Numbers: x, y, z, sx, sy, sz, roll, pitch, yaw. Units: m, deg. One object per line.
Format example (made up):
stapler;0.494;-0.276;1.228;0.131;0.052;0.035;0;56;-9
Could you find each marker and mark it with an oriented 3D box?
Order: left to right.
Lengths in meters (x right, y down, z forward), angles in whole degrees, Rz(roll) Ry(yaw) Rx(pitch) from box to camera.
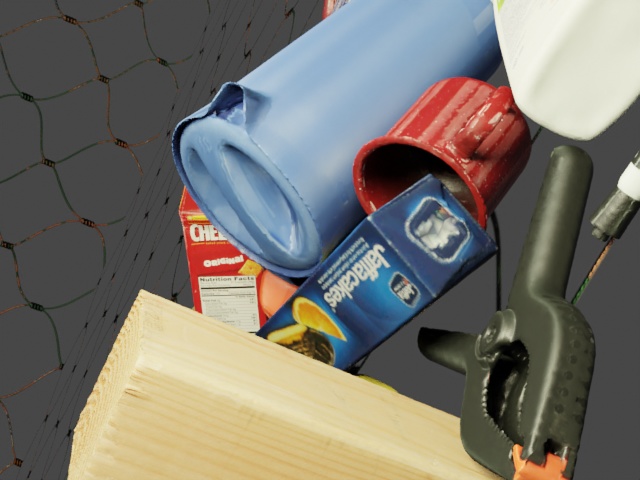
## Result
marker;0.172;-0.049;0.527;0.121;0.020;0.020;-59;17;23

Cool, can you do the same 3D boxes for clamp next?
clamp;0.108;0.047;0.561;0.165;0.036;0.210;-60;13;22

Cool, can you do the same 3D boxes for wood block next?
wood block;-0.016;0.116;0.552;0.091;0.206;0.090;-63;16;12

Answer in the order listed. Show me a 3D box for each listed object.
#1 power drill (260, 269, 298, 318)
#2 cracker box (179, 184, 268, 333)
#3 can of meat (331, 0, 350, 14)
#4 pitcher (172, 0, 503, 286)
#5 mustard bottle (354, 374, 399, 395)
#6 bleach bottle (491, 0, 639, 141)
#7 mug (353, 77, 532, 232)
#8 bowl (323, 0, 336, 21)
power drill;-0.059;0.116;0.819;0.187;0.057;0.184;-60;-9;-2
cracker box;-0.079;0.024;0.974;0.164;0.072;0.214;-92;-2;-58
can of meat;0.045;-0.154;0.878;0.058;0.102;0.084;20;85;44
pitcher;0.024;-0.088;0.761;0.242;0.145;0.149;-44;5;-27
mustard bottle;-0.012;0.161;0.747;0.192;0.058;0.096;-39;29;58
bleach bottle;0.153;-0.162;0.677;0.103;0.068;0.250;-56;16;29
mug;0.084;-0.054;0.660;0.081;0.093;0.117;-49;-5;-35
bowl;0.037;-0.256;1.078;0.162;0.055;0.162;-175;91;-86
